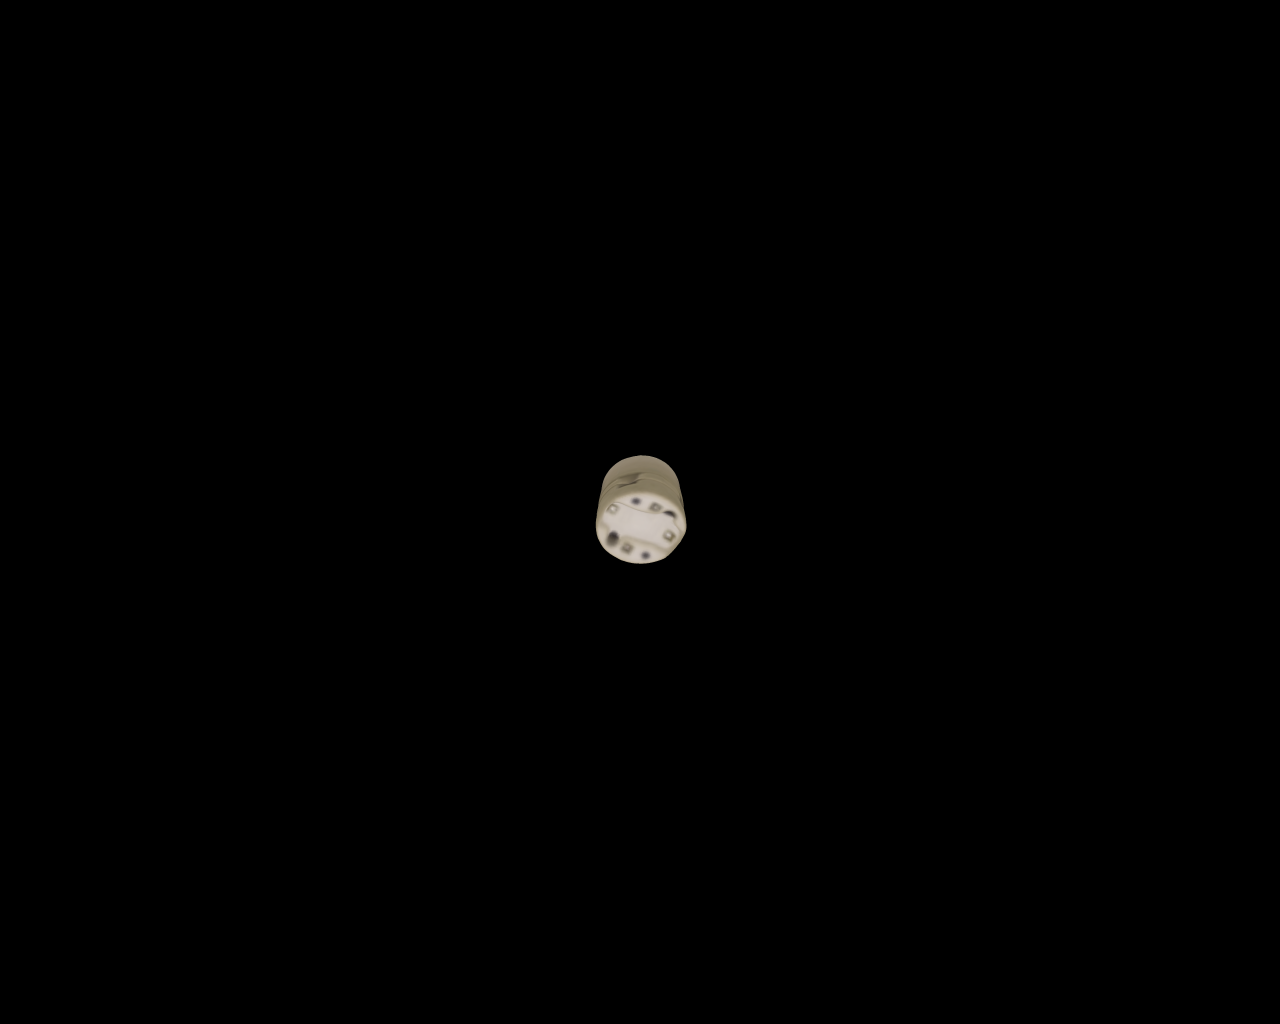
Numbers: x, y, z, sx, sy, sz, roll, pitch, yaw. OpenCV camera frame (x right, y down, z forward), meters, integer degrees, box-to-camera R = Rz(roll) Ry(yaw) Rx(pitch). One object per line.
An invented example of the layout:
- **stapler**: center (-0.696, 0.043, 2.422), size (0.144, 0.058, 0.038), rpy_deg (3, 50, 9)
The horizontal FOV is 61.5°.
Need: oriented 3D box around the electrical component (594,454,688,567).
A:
- **electrical component**: center (0.001, -0.003, 0.650), size (0.055, 0.055, 0.047), rpy_deg (0, 34, 0)
